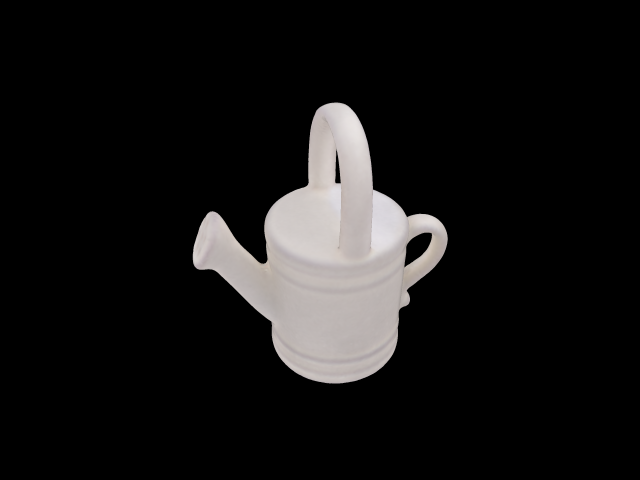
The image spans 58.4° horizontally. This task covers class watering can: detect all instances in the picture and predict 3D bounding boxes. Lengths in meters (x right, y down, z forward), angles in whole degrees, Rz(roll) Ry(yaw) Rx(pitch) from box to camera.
[{"bbox_3d":[0.004,0.003,0.398,0.173,0.194,0.100,-23,43,-27],"label":"watering can"}]
